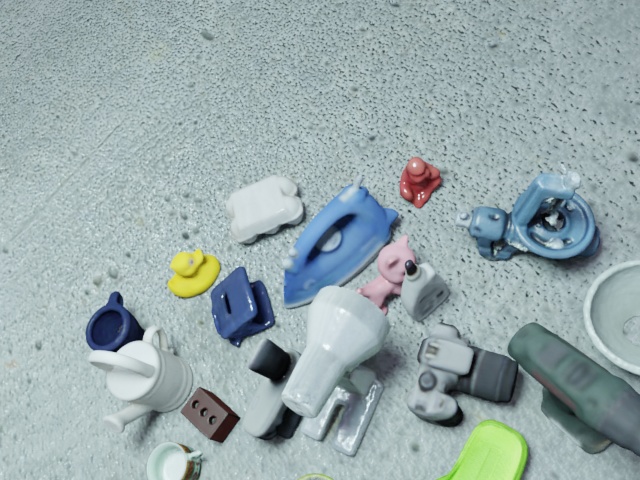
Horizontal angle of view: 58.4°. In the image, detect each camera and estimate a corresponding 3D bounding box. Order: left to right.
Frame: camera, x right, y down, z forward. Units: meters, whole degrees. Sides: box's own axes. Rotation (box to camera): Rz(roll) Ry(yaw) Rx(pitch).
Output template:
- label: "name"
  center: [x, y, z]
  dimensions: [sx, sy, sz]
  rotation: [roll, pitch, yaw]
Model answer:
- label: "camera"
  center: [0.210, 0.202, 0.833]
  dimensions: [0.136, 0.101, 0.143]
  rotation: [12, 70, 25]

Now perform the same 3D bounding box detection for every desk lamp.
- label: "desk lamp"
  center: [0.026, 0.193, 0.838]
  dimensions: [0.117, 0.214, 0.203]
  rotation: [17, 72, 26]

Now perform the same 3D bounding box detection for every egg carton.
- label: "egg carton"
  center: [-0.107, -0.059, 1.095]
  dimensions: [0.150, 0.070, 0.107]
  rotation: [-23, 59, 8]

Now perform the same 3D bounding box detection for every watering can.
- label: "watering can"
  center: [-0.303, 0.228, 0.951]
  dimensions: [0.100, 0.194, 0.173]
  rotation: [-16, 61, 12]

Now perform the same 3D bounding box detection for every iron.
- label: "iron"
  center: [0.009, 0.004, 0.980]
  dimensions: [0.258, 0.142, 0.118]
  rotation: [-46, 59, -6]

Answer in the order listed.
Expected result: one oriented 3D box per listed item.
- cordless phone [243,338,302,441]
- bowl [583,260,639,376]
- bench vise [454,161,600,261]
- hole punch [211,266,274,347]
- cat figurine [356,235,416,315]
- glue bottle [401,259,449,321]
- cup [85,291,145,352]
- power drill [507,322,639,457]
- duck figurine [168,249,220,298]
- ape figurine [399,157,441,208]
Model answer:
- label: "cordless phone"
  center: [-0.086, 0.225, 0.879]
  dimensions: [0.093, 0.185, 0.148]
  rotation: [17, 72, 26]
- label: "bowl"
  center: [0.456, 0.117, 0.802]
  dimensions: [0.167, 0.075, 0.167]
  rotation: [-8, 63, 16]
- label: "bench vise"
  center: [0.305, -0.028, 0.842]
  dimensions: [0.207, 0.220, 0.121]
  rotation: [-13, 61, 13]
- label: "hole punch"
  center: [-0.147, 0.117, 1.009]
  dimensions: [0.101, 0.091, 0.108]
  rotation: [-26, 59, 7]
- label: "cat figurine"
  center: [0.110, 0.056, 0.931]
  dimensions: [0.128, 0.118, 0.067]
  rotation: [-38, 58, -1]
- label: "glue bottle"
  center: [0.152, 0.068, 0.878]
  dimensions: [0.078, 0.173, 0.037]
  rotation: [-40, 58, -2]
- label: "cup"
  center: [-0.368, 0.162, 1.065]
  dimensions: [0.091, 0.095, 0.117]
  rotation: [-10, 62, 15]
- label: "power drill"
  center: [0.341, 0.206, 0.721]
  dimensions: [0.075, 0.209, 0.229]
  rotation: [-45, 59, -5]
- label: "duck figurine"
  center: [-0.250, 0.056, 1.080]
  dimensions: [0.104, 0.086, 0.077]
  rotation: [-37, 58, 0]
- label: "ape figurine"
  center: [0.172, -0.112, 1.007]
  dimensions: [0.077, 0.092, 0.076]
  rotation: [-16, 61, 12]
